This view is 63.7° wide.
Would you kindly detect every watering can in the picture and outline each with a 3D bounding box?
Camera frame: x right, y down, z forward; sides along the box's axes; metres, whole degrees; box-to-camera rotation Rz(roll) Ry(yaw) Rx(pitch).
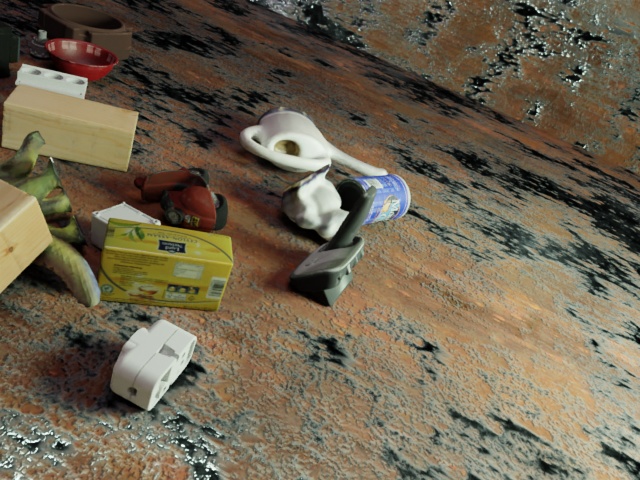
[{"bbox_3d":[-0.023,-0.220,1.220,0.347,0.102,0.229,9,33,-20],"label":"watering can"}]

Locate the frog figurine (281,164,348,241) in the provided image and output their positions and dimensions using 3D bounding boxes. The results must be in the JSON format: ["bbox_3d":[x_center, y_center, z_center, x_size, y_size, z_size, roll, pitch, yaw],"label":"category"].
[{"bbox_3d":[0.003,-0.051,1.013,0.159,0.121,0.139,61,23,-6],"label":"frog figurine"}]

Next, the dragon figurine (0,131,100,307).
[{"bbox_3d":[-0.460,-0.026,0.689,0.244,0.119,0.418,-18,46,-25],"label":"dragon figurine"}]
